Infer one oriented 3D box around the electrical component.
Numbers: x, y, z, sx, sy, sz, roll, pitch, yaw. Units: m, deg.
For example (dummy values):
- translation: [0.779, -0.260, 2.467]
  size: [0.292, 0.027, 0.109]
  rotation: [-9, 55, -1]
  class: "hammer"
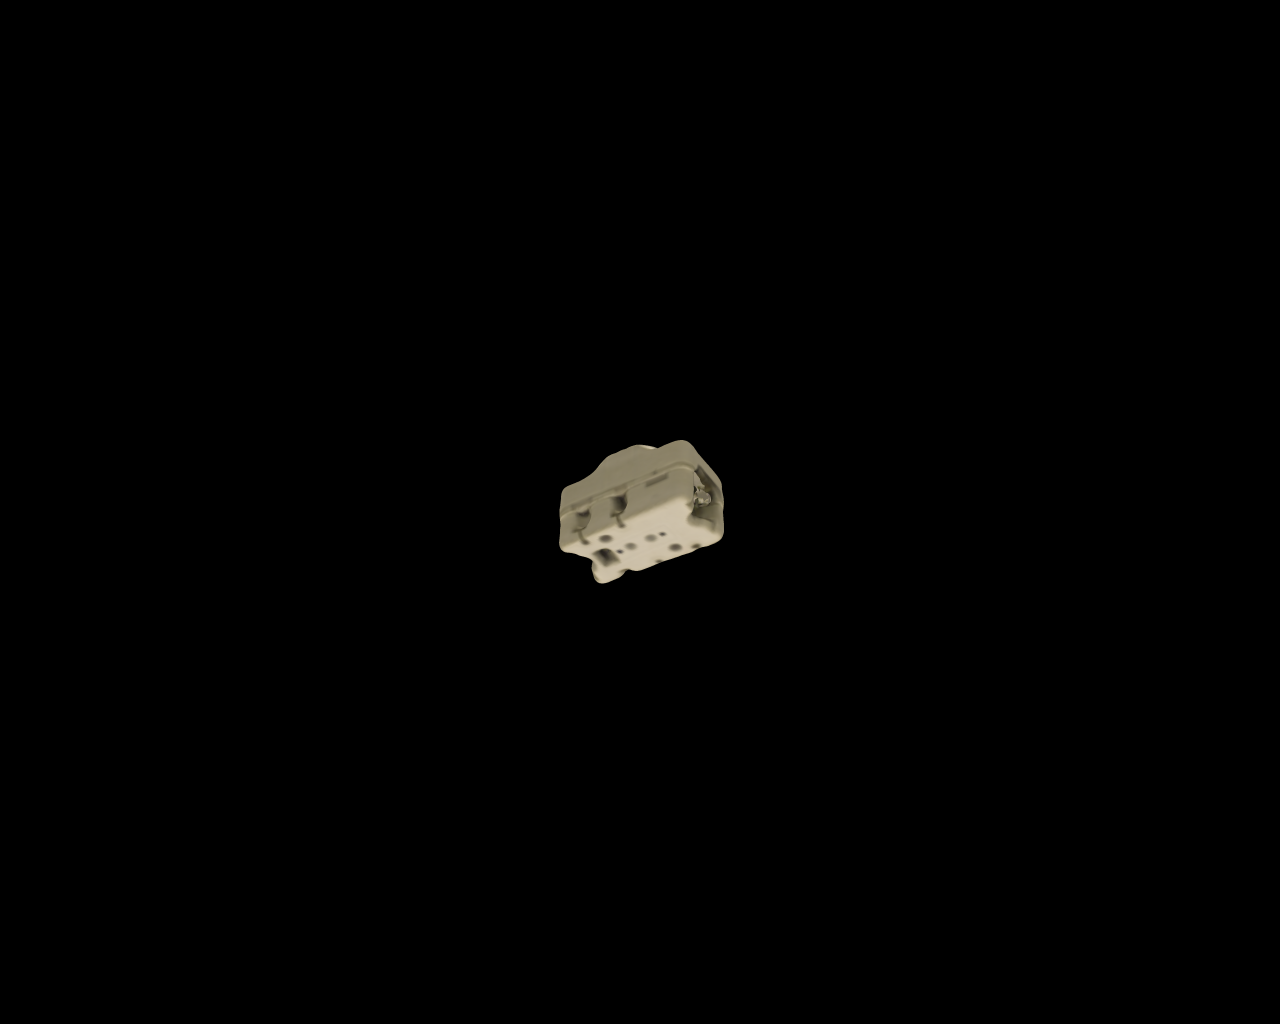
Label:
- translation: [0.001, -0.003, 0.650]
  size: [0.089, 0.056, 0.050]
  rotation: [-21, -45, 24]
  class: "electrical component"
